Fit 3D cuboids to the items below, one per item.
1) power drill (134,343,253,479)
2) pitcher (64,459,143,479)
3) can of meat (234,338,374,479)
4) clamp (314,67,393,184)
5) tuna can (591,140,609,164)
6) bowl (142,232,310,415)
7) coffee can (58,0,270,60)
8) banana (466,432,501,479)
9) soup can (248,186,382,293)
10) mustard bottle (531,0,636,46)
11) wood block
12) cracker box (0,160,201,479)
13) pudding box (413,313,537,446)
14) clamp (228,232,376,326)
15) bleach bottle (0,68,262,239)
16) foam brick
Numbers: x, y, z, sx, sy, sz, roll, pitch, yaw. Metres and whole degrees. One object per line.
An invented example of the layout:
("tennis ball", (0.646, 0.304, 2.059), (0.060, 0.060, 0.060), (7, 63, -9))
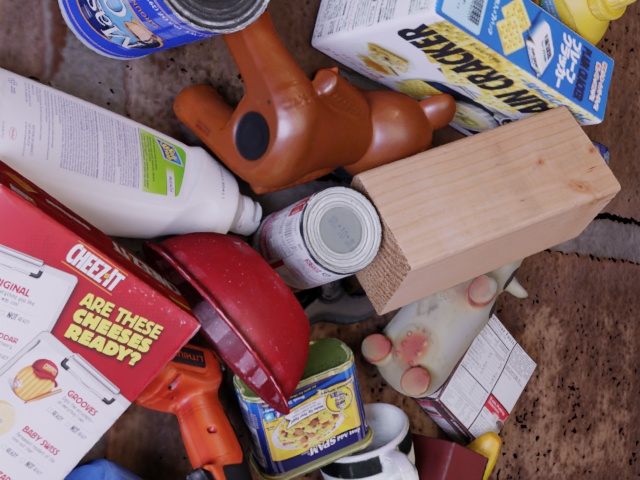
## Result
("power drill", (-0.090, 0.157, 0.745), (0.184, 0.057, 0.188), (27, 29, -58))
("pitcher", (-0.106, 0.275, 0.777), (0.242, 0.145, 0.149), (43, 21, -25))
("can of meat", (-0.014, 0.135, 0.862), (0.102, 0.057, 0.084), (-20, 119, -16))
("clamp", (0.055, -0.060, 0.949), (0.210, 0.036, 0.164), (46, 70, -26))
("tuna can", (0.243, -0.077, 1.061), (0.086, 0.086, 0.034), (13, 80, -37))
("bowl", (-0.057, 0.048, 0.770), (0.055, 0.162, 0.162), (-41, 114, -14))
("coffee can", (-0.111, -0.187, 0.756), (0.102, 0.141, 0.103), (-1, 91, -37))
("banana", (0.133, 0.274, 0.995), (0.037, 0.070, 0.198), (-2, 93, -71))
("soup can", (-0.005, 0.001, 0.820), (0.068, 0.102, 0.068), (5, 78, -25))
("mustard bottle", (0.202, -0.207, 0.961), (0.058, 0.192, 0.096), (-44, 115, -28))
("wood block", (0.126, -0.027, 0.874), (0.205, 0.091, 0.090), (-20, 68, -23))
("cracker box", (-0.210, 0.078, 0.680), (0.164, 0.072, 0.214), (39, 94, -31))
("pudding box", (0.150, 0.134, 1.023), (0.090, 0.039, 0.113), (48, 62, -25))
("clamp", (-0.005, 0.028, 0.895), (0.171, 0.039, 0.120), (-21, 108, -26))
("bleach bottle", (-0.148, -0.042, 0.769), (0.250, 0.068, 0.102), (19, 52, -37))
("foam brick", (0.102, 0.208, 0.963), (0.052, 0.078, 0.051), (29, 72, -36))
